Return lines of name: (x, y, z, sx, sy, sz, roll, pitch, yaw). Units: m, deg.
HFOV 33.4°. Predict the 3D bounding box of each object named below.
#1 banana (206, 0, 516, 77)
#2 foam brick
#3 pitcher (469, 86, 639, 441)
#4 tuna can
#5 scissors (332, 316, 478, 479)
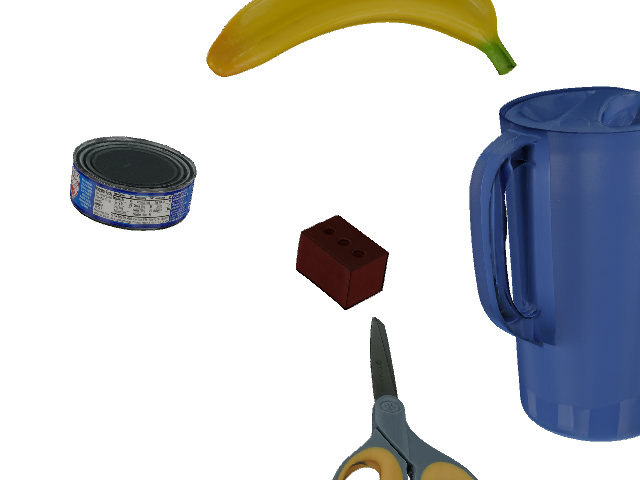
banana: (0.027, -0.134, 0.634, 0.197, 0.069, 0.037, -4, -15, -18)
foam brick: (0.021, 0.021, 1.054, 0.052, 0.051, 0.078, -26, 47, -34)
pitcher: (0.188, 0.019, 0.761, 0.149, 0.243, 0.145, 1, 20, 13)
tuna can: (-0.131, -0.040, 0.748, 0.086, 0.034, 0.086, 10, 26, -5)
scissors: (0.057, 0.110, 0.621, 0.096, 0.016, 0.201, 13, 32, 8)
